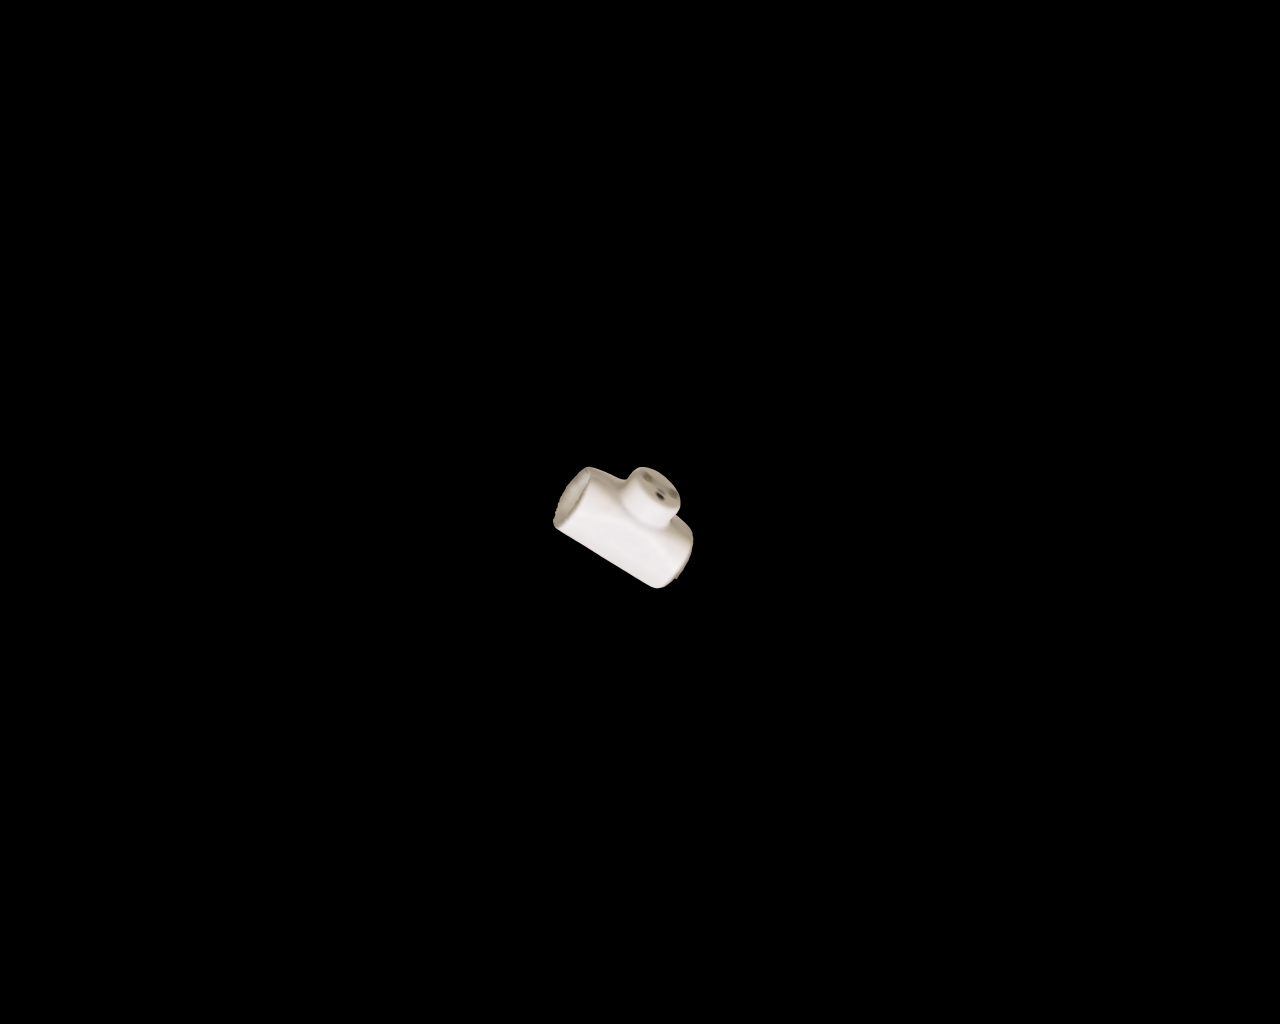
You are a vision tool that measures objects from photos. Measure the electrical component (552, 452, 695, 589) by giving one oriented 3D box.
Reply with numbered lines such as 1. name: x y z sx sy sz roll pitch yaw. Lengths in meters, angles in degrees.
1. electrical component: 0.001 -0.003 0.650 0.077 0.079 0.044 32 26 -18
